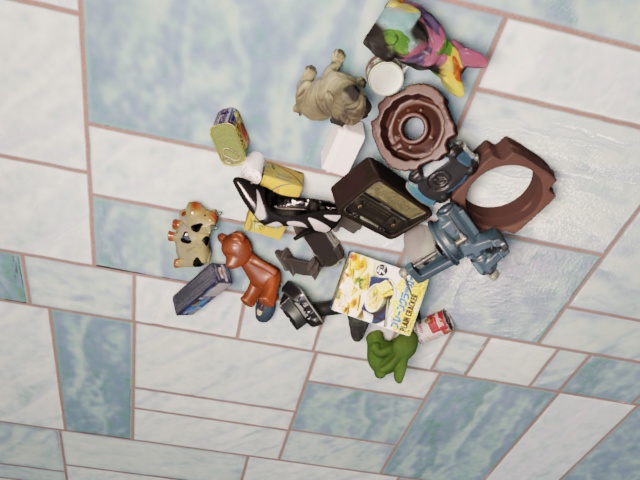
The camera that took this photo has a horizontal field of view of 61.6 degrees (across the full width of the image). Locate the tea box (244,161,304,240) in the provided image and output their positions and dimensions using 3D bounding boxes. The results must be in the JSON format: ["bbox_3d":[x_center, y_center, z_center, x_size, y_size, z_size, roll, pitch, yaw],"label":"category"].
[{"bbox_3d":[-0.111,-0.091,1.279,0.098,0.068,0.169,16,127,-11],"label":"tea box"}]

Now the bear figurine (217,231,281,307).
[{"bbox_3d":[-0.190,0.071,1.377,0.120,0.132,0.195,-6,142,42],"label":"bear figurine"}]

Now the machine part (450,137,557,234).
[{"bbox_3d":[0.412,-0.120,1.229,0.201,0.087,0.201,25,126,-20],"label":"machine part"}]

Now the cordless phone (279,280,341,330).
[{"bbox_3d":[-0.003,0.168,1.453,0.184,0.089,0.146,-12,129,25],"label":"cordless phone"}]

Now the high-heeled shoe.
[{"bbox_3d":[-0.063,-0.087,1.190,0.145,0.086,0.248,-35,127,20],"label":"high-heeled shoe"}]

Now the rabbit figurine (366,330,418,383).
[{"bbox_3d":[0.207,0.318,1.534,0.121,0.159,0.170,32,139,-12],"label":"rabbit figurine"}]

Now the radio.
[{"bbox_3d":[0.140,-0.087,1.226,0.131,0.073,0.229,-35,140,27],"label":"radio"}]

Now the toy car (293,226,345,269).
[{"bbox_3d":[-0.003,-0.004,1.356,0.073,0.056,0.201,-24,126,13],"label":"toy car"}]

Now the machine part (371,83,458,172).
[{"bbox_3d":[0.195,-0.229,1.111,0.180,0.056,0.179,3,96,24],"label":"machine part"}]

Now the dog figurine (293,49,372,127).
[{"bbox_3d":[0.013,-0.265,1.056,0.121,0.191,0.172,34,124,-23],"label":"dog figurine"}]

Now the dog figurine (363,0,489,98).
[{"bbox_3d":[0.201,-0.351,0.995,0.219,0.191,0.108,32,118,-4],"label":"dog figurine"}]

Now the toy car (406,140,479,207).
[{"bbox_3d":[0.264,-0.162,1.187,0.109,0.103,0.161,32,120,-26],"label":"toy car"}]

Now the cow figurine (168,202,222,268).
[{"bbox_3d":[-0.308,-0.012,1.339,0.127,0.085,0.194,3,132,-2],"label":"cow figurine"}]

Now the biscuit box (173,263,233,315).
[{"bbox_3d":[-0.321,0.136,1.451,0.203,0.063,0.059,-36,153,33],"label":"biscuit box"}]

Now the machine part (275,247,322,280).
[{"bbox_3d":[-0.058,0.063,1.387,0.139,0.039,0.084,12,134,41],"label":"machine part"}]

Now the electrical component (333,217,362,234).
[{"bbox_3d":[0.076,-0.045,1.340,0.063,0.021,0.094,31,123,-22],"label":"electrical component"}]

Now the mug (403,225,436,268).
[{"bbox_3d":[0.250,0.034,1.345,0.081,0.107,0.109,11,127,-5],"label":"mug"}]

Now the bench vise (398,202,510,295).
[{"bbox_3d":[0.298,0.035,1.234,0.240,0.129,0.223,-34,120,19],"label":"bench vise"}]

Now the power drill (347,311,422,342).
[{"bbox_3d":[0.179,0.196,1.505,0.207,0.086,0.231,-1,127,12],"label":"power drill"}]

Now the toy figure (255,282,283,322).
[{"bbox_3d":[-0.146,0.166,1.492,0.058,0.064,0.154,16,129,-3],"label":"toy figure"}]
